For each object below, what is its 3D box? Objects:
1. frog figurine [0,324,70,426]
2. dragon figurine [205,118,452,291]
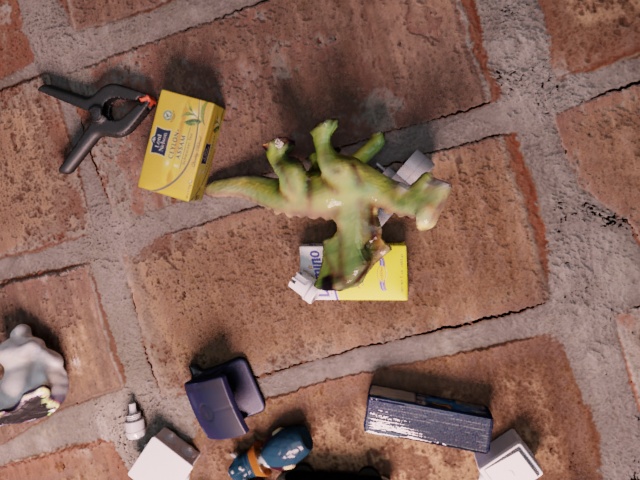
[{"bbox_3d":[-0.527,0.240,0.930,0.136,0.121,0.163,-43,51,16],"label":"frog figurine"},{"bbox_3d":[0.002,-0.040,0.797,0.407,0.121,0.246,-18,73,25],"label":"dragon figurine"}]
